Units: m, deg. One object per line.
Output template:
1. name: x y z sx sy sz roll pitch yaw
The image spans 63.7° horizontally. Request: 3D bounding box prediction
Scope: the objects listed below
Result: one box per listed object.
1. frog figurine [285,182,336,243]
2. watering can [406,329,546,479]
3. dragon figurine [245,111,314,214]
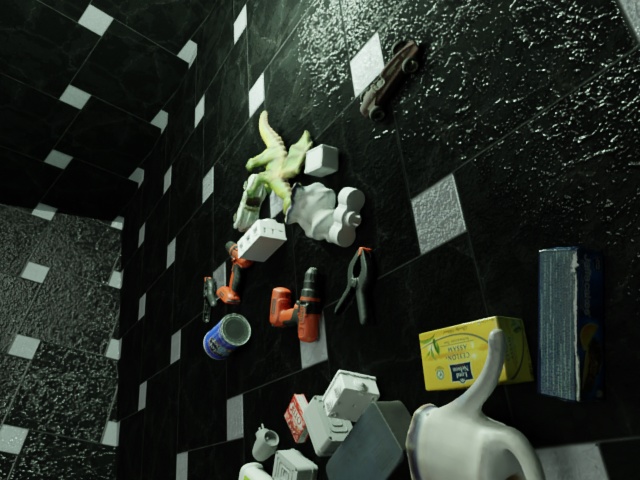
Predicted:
1. frog figurine: 0.004 -0.065 1.297 0.160 0.122 0.137 27 97 21
2. watering can: 0.224 0.294 0.757 0.223 0.104 0.348 -9 91 56
3. dragon figurine: -0.104 -0.247 1.539 0.241 0.121 0.416 -16 67 37
